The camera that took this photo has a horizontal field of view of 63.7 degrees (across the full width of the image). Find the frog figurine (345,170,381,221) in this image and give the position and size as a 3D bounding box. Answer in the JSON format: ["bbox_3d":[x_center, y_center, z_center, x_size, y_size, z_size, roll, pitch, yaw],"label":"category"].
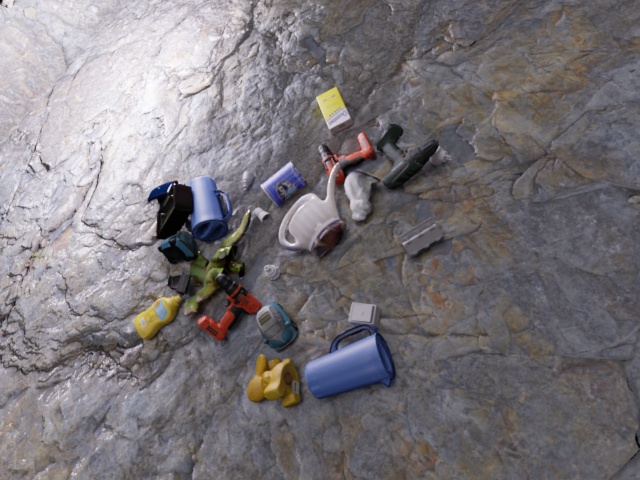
[{"bbox_3d":[0.127,-0.149,1.723,0.160,0.122,0.138,-64,26,-4],"label":"frog figurine"}]

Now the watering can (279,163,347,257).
[{"bbox_3d":[0.005,-0.088,1.741,0.347,0.103,0.228,-49,57,3],"label":"watering can"}]

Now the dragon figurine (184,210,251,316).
[{"bbox_3d":[-0.383,0.081,1.843,0.242,0.120,0.417,1,64,33],"label":"dragon figurine"}]
